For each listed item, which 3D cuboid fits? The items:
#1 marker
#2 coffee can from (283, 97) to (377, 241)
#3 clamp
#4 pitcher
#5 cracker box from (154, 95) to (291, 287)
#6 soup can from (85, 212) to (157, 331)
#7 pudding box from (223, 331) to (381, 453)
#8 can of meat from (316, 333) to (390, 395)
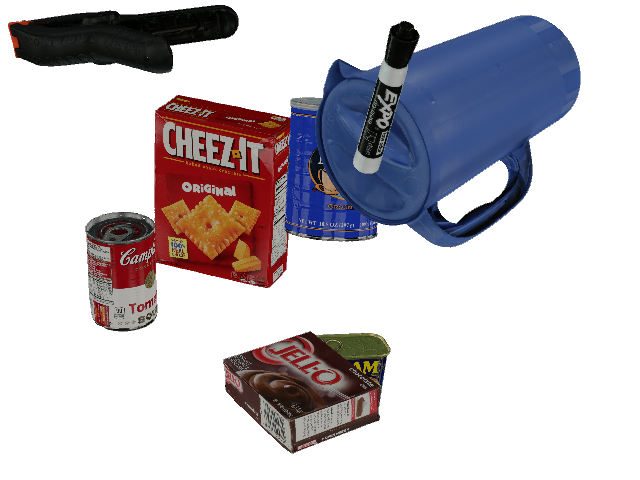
[{"bbox_3d":[0.042,-0.092,0.694,0.020,0.020,0.121,0,-41,-13],"label":"marker"},{"bbox_3d":[0.015,-0.078,1.140,0.103,0.140,0.103,4,12,-1],"label":"coffee can"},{"bbox_3d":[-0.148,-0.152,0.791,0.172,0.039,0.120,10,22,28],"label":"clamp"},{"bbox_3d":[0.128,-0.109,0.954,0.242,0.149,0.145,-29,39,-35],"label":"pitcher"},{"bbox_3d":[-0.123,-0.059,1.339,0.164,0.214,0.072,13,29,16],"label":"cracker box"},{"bbox_3d":[-0.198,0.032,1.069,0.068,0.102,0.068,2,26,-1],"label":"soup can"},{"bbox_3d":[-0.017,0.125,0.896,0.089,0.039,0.114,-16,31,-29],"label":"pudding box"},{"bbox_3d":[0.032,0.169,1.361,0.102,0.084,0.057,-1,24,-17],"label":"can of meat"}]
